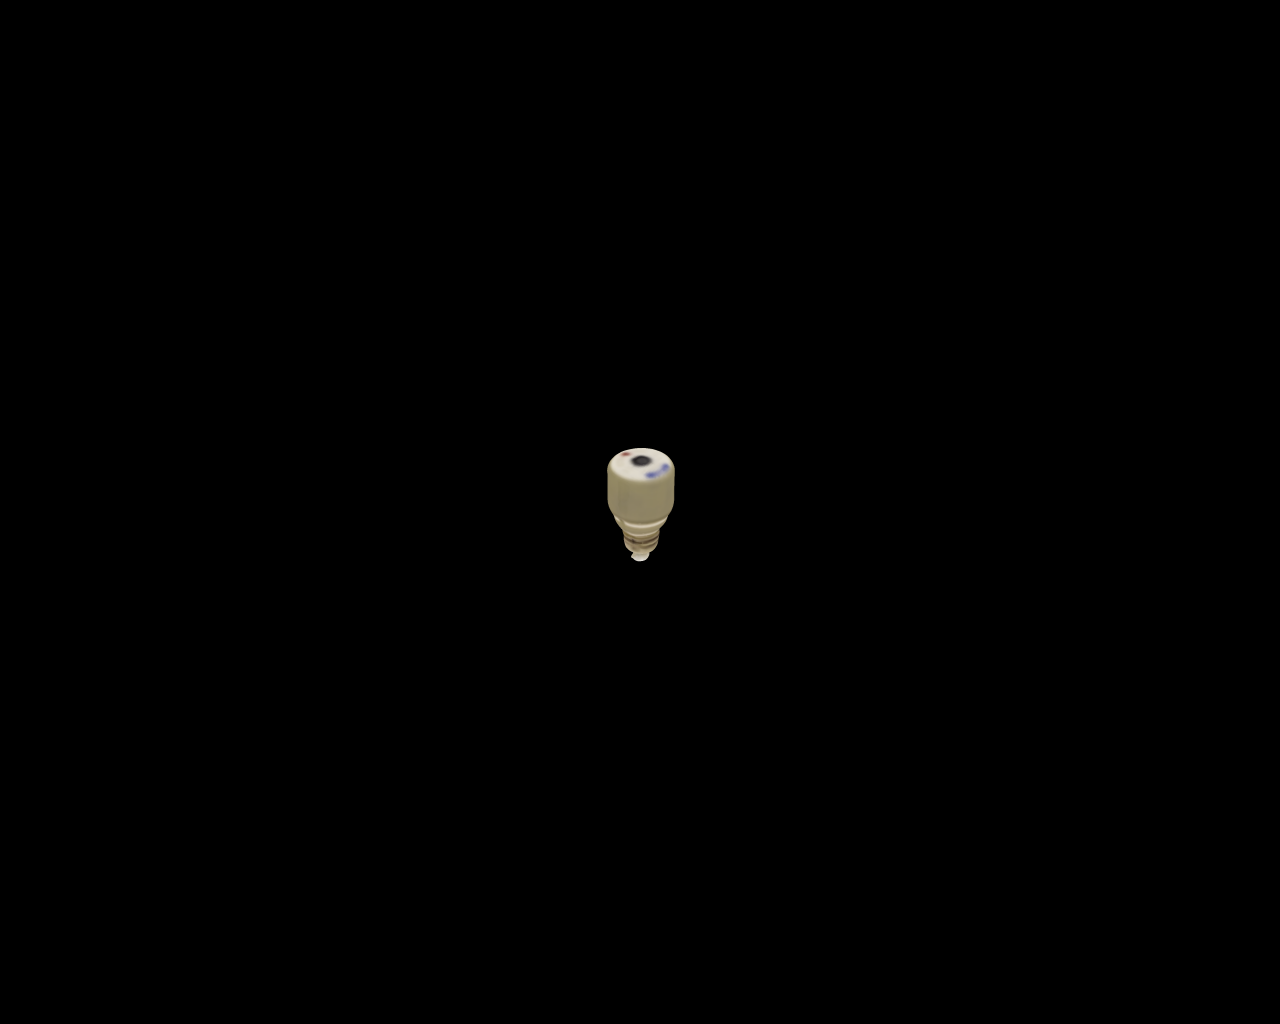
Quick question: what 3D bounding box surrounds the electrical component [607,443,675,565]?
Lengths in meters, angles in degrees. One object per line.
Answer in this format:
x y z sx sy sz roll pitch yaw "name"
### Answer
0.001 -0.003 0.650 0.040 0.078 0.040 0 35 0 "electrical component"
